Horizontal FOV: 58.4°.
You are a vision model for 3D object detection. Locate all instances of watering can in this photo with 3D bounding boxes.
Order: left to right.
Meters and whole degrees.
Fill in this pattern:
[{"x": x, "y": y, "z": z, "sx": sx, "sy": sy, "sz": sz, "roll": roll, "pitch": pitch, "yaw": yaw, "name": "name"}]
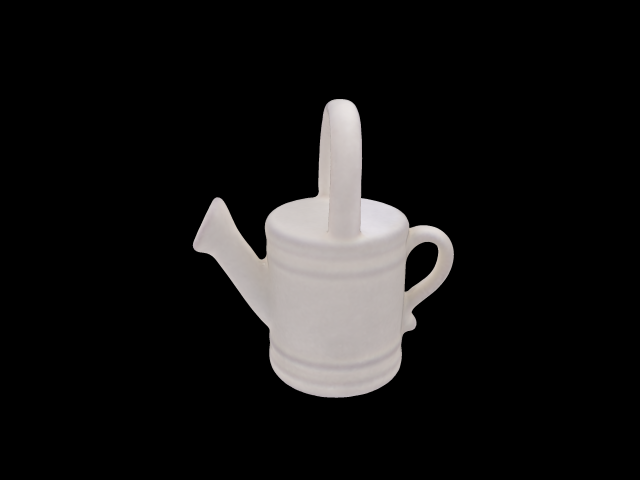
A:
[{"x": 0.004, "y": 0.002, "z": 0.398, "sx": 0.173, "sy": 0.194, "sz": 0.100, "roll": -10, "pitch": 24, "yaw": -22, "name": "watering can"}]
